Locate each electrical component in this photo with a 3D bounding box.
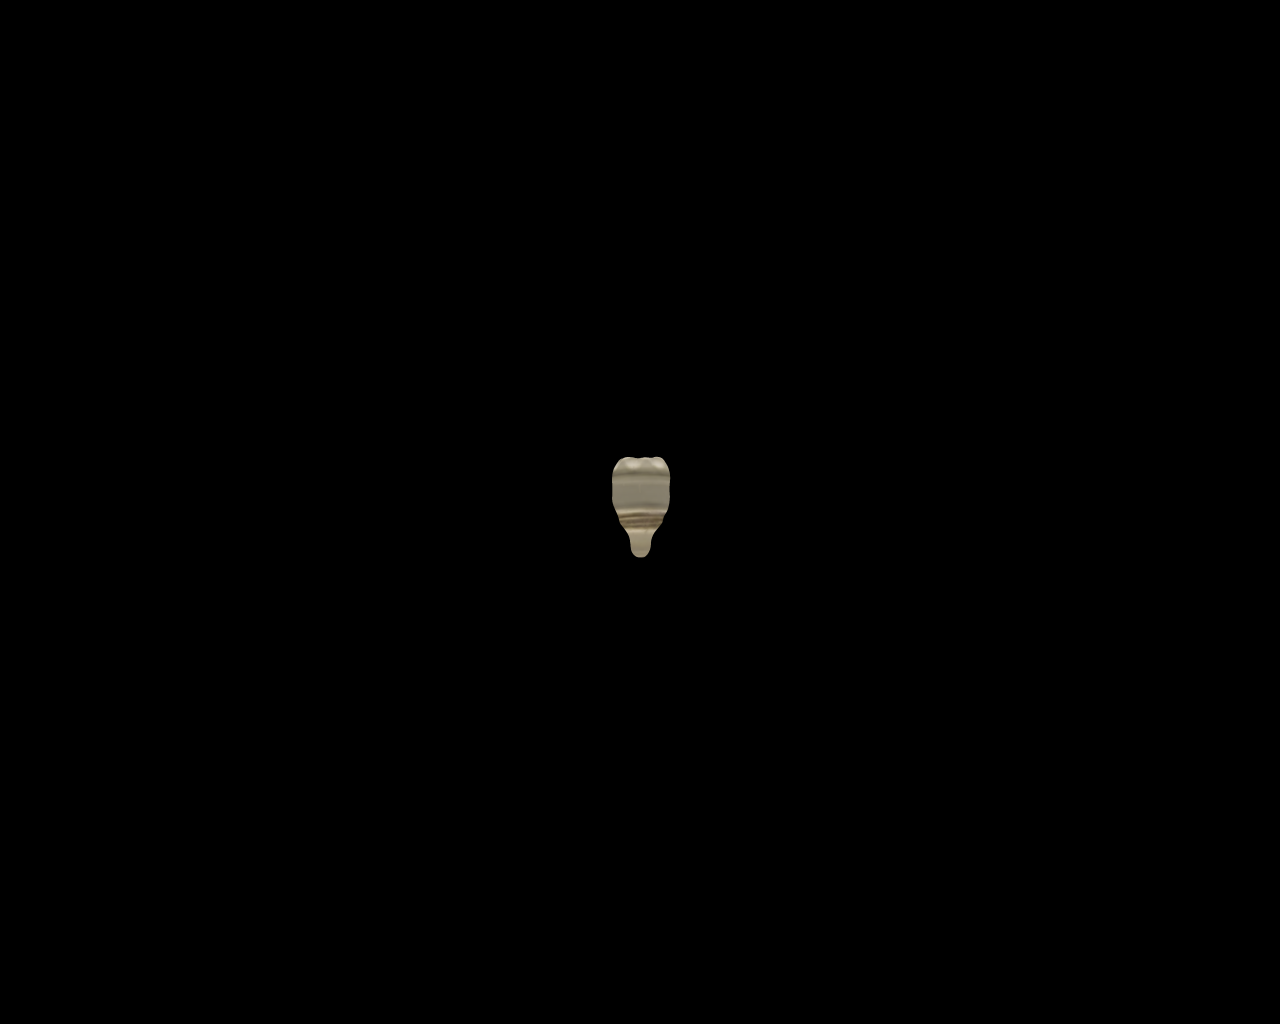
[{"bbox_3d":[0.001,-0.003,0.650,0.035,0.061,0.035,0,-3,0],"label":"electrical component"}]
